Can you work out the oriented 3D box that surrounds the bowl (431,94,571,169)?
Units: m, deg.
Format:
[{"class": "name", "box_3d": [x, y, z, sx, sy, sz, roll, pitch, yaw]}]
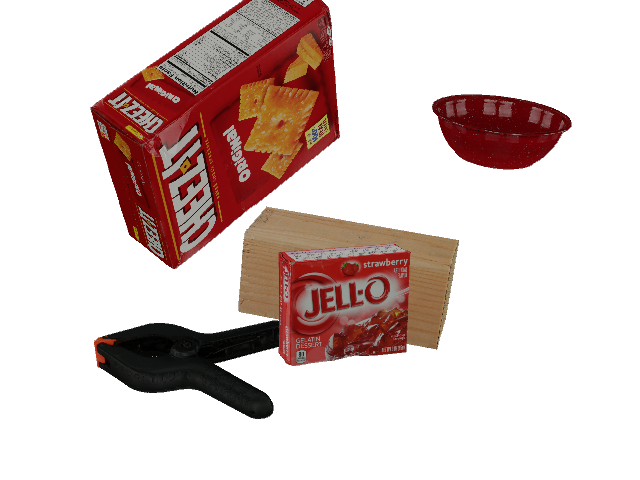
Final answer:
[{"class": "bowl", "box_3d": [0.207, -0.123, 1.244, 0.162, 0.055, 0.162, 4, 23, -2]}]

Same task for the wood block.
[{"class": "wood block", "box_3d": [0.029, 0.037, 1.091, 0.206, 0.091, 0.090, 10, 22, 10]}]

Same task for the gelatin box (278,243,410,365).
[{"class": "gelatin box", "box_3d": [0.016, 0.043, 0.728, 0.089, 0.073, 0.030, -4, 14, -20]}]

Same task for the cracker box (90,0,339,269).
[{"class": "cracker box", "box_3d": [-0.079, -0.100, 0.919, 0.072, 0.164, 0.213, 35, 62, 27]}]

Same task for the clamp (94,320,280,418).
[{"class": "clamp", "box_3d": [-0.107, 0.099, 0.930, 0.171, 0.039, 0.120, 11, 26, 11]}]
